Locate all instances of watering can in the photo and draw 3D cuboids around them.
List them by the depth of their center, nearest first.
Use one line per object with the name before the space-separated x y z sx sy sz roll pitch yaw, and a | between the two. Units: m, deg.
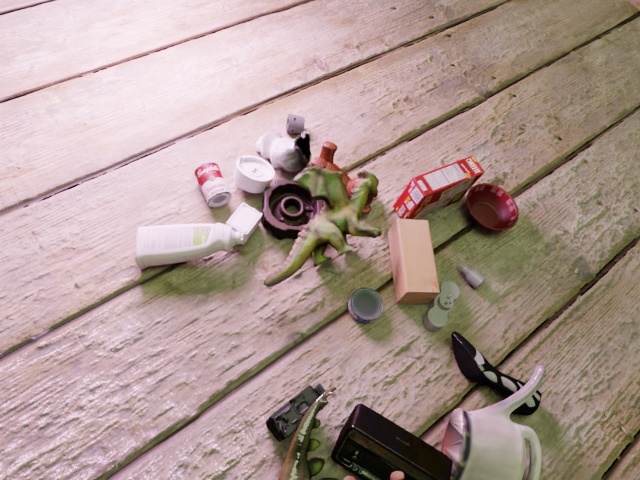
watering can | 0.390 0.432 1.147 0.224 0.352 0.103 17 -16 -5

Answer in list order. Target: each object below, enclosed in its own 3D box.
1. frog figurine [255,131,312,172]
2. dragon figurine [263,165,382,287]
frog figurine | -0.109 -0.248 1.455 0.159 0.120 0.141 -6 39 23
dragon figurine | 0.004 -0.066 1.303 0.414 0.243 0.121 -23 1 -26
